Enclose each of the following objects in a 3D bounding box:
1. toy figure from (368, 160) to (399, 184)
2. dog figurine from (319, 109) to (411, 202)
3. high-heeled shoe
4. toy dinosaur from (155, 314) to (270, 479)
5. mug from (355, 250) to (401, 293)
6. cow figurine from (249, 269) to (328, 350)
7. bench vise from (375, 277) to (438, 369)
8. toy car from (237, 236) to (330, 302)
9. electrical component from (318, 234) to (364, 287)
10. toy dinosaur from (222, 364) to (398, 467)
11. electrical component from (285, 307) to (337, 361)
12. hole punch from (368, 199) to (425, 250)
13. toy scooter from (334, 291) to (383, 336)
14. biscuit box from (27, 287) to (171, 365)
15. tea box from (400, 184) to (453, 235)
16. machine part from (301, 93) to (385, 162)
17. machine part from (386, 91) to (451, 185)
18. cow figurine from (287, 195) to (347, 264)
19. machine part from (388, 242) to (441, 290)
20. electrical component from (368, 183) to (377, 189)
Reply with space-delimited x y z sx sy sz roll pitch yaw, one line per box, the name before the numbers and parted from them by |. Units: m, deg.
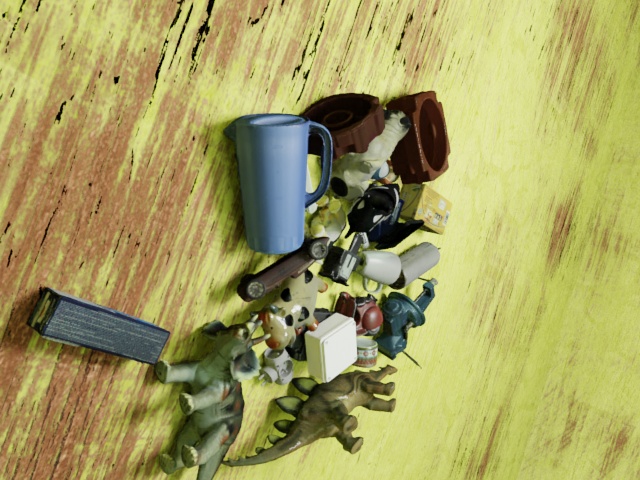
toy figure | 0.144 -0.162 1.260 0.064 0.058 0.154 -47 147 22
dog figurine | 0.105 -0.181 1.154 0.121 0.172 0.190 49 54 3
high-heeled shoe | 0.130 -0.089 1.157 0.249 0.086 0.145 -47 176 -37
toy dinosaur | -0.193 0.309 0.987 0.192 0.131 0.404 -13 117 -46
mug | 0.128 0.073 1.305 0.107 0.081 0.109 16 97 -39
cow figurine | -0.061 0.131 1.063 0.127 0.085 0.195 47 41 -28
bench vise | 0.241 0.201 1.438 0.240 0.129 0.223 -44 132 -23
toy car | -0.065 0.054 1.017 0.202 0.089 0.053 -31 98 -13
electrical component | 0.053 0.040 1.224 0.074 0.048 0.119 26 82 -50
toy dinosaur | 0.012 0.374 1.167 0.471 0.199 0.104 -23 119 -43
electrical component | -0.027 0.204 1.179 0.134 0.058 0.114 11 91 -50
hole punch | 0.174 -0.038 1.313 0.116 0.092 0.142 -45 163 27
toy scooter | 0.083 0.175 1.284 0.184 0.075 0.135 -14 112 -41
biscuit box | -0.326 0.135 0.813 0.202 0.059 0.063 35 74 -48
tea box | 0.276 -0.083 1.424 0.169 0.068 0.098 25 83 -48
machine part | 0.037 -0.221 1.034 0.179 0.180 0.055 -46 136 -29
machine part | 0.231 -0.242 1.272 0.201 0.087 0.200 -36 116 -54
cow figurine | -0.004 -0.003 1.135 0.167 0.068 0.098 -55 143 -20
machine part | 0.244 0.066 1.430 0.243 0.079 0.079 -28 122 -42
electrical component | 0.125 -0.103 1.280 0.094 0.021 0.063 -6 106 -47
